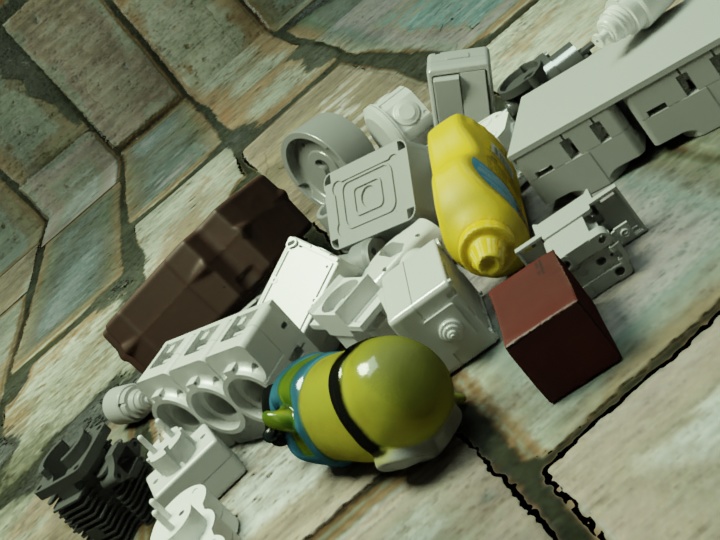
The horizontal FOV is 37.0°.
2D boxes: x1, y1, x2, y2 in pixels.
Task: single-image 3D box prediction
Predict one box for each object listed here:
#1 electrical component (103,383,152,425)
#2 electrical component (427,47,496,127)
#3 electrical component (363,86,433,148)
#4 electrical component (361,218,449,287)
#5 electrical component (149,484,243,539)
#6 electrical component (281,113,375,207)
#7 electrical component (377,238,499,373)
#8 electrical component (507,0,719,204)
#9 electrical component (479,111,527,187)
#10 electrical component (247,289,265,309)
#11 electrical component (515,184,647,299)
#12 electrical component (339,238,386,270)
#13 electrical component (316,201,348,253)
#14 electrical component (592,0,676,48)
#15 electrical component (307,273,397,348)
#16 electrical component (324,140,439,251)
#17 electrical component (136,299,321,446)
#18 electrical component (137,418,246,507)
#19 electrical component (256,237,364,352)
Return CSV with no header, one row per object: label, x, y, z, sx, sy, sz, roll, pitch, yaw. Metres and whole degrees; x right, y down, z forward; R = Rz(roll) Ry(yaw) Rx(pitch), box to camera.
electrical component,-0.233,0.136,1.106,0.078,0.040,0.040,-17,30,48
electrical component,0.102,-0.163,1.060,0.062,0.096,0.061,-6,28,8
electrical component,0.045,-0.153,1.157,0.051,0.080,0.080,-39,19,-9
electrical component,0.046,0.000,0.879,0.077,0.043,0.079,-46,20,-14
electrical component,-0.119,0.186,0.742,0.052,0.073,0.138,-42,20,-4
electrical component,-0.027,-0.123,1.190,0.060,0.108,0.108,-45,19,-30
electrical component,0.053,0.032,0.770,0.061,0.061,0.096,-36,20,12
electrical component,0.213,-0.133,0.830,0.186,0.060,0.105,-29,23,31
electrical component,0.115,-0.096,0.945,0.080,0.051,0.080,-35,20,15
electrical component,-0.063,0.040,1.001,0.099,0.064,0.099,-36,6,5
electrical component,0.150,-0.015,0.722,0.081,0.042,0.063,-35,22,17
electrical component,0.000,0.000,0.962,0.055,0.045,0.045,-26,25,35
electrical component,-0.011,-0.053,1.090,0.055,0.047,0.055,-35,20,15
electrical component,0.209,-0.201,0.827,0.078,0.040,0.040,-45,20,-11
electrical component,0.001,0.040,0.847,0.042,0.063,0.081,-50,21,-21
electrical component,0.027,-0.064,0.983,0.113,0.057,0.078,-21,70,43
electrical component,-0.105,0.094,0.887,0.150,0.089,0.061,-22,27,43
electrical component,-0.144,0.151,0.857,0.066,0.076,0.047,-44,20,-8
electrical component,-0.042,0.031,0.915,0.062,0.061,0.096,25,88,38
